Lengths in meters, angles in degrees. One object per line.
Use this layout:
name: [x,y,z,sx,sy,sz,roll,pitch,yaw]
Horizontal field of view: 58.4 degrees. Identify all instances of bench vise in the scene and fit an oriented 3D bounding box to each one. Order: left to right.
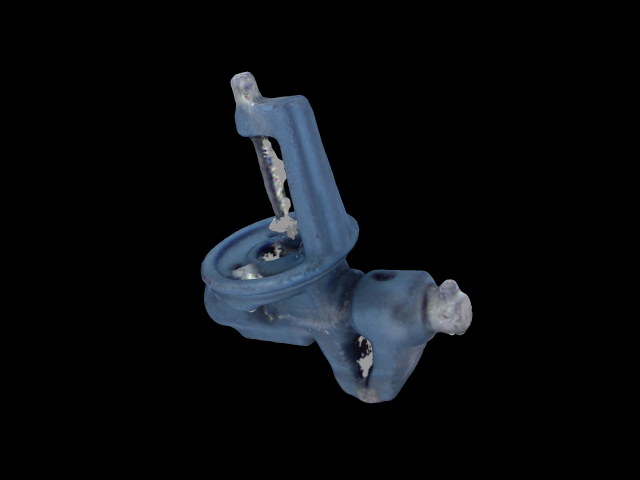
bench vise: [0.006,-0.005,0.410,0.207,0.220,0.121,6,33,10]
